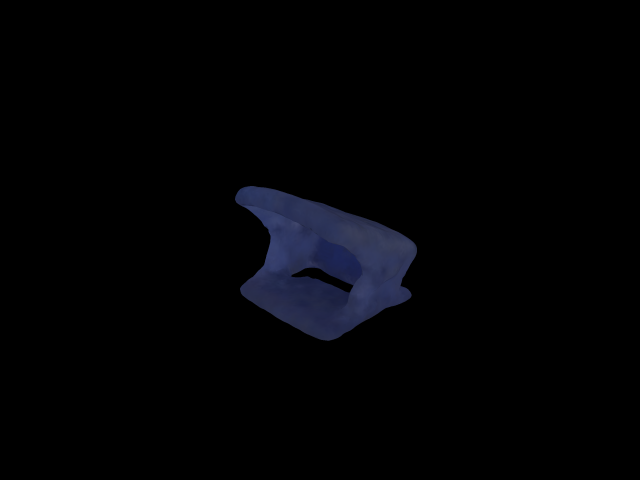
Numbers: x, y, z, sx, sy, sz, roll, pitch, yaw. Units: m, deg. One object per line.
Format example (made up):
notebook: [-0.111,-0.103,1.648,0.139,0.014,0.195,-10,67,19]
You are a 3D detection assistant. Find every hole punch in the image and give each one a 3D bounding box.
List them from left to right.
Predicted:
hole punch: [0.004,0.001,0.400,0.108,0.091,0.101,22,31,40]
